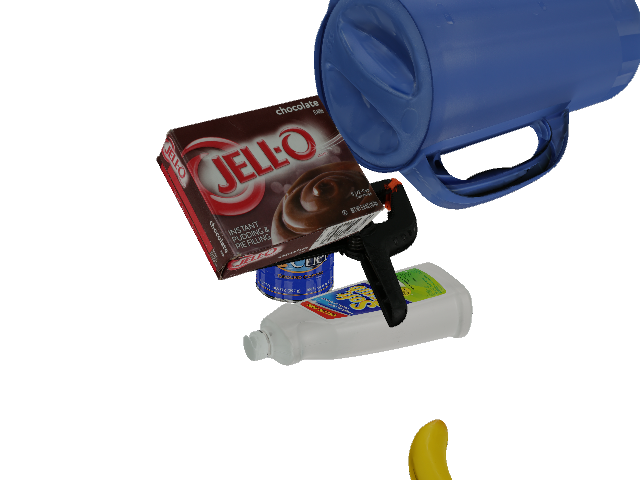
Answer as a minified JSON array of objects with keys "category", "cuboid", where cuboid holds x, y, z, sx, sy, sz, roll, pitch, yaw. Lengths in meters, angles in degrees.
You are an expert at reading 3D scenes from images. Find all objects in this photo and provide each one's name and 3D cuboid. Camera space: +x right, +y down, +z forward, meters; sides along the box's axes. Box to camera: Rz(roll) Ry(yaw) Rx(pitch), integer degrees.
[{"category":"pudding box","cuboid":[-0.031,-0.035,0.653,0.113,0.090,0.039,-18,-20,-34]},{"category":"pitcher","cuboid":[0.130,-0.128,0.800,0.242,0.149,0.145,-16,32,-32]},{"category":"bleach bottle","cuboid":[0.038,0.092,1.182,0.250,0.068,0.103,-14,31,-25]},{"category":"banana","cuboid":[0.120,0.232,1.018,0.069,0.037,0.198,9,22,-21]},{"category":"clamp","cuboid":[0.040,0.003,0.985,0.165,0.036,0.209,24,37,22]},{"category":"coffee can","cuboid":[-0.032,-0.007,1.356,0.103,0.140,0.103,1,27,-1]}]
